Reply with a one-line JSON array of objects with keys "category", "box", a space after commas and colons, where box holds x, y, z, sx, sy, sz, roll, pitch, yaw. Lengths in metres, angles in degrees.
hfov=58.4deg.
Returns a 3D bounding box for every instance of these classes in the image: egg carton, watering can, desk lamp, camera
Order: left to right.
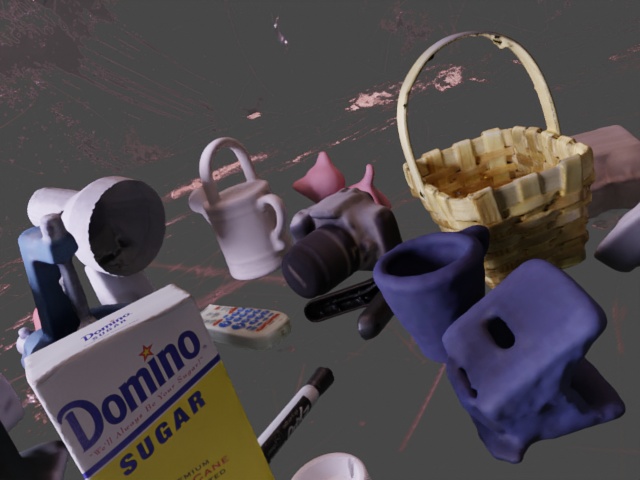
[{"category": "desk lamp", "box": [-0.283, 0.024, 0.747, 0.202, 0.214, 0.118, -5, 24, 36]}, {"category": "watering can", "box": [-0.120, -0.049, 0.817, 0.172, 0.194, 0.101, -12, 21, 22]}, {"category": "camera", "box": [0.006, 0.002, 0.697, 0.137, 0.101, 0.142, -34, 24, -36]}, {"category": "egg carton", "box": [0.321, -0.082, 0.670, 0.107, 0.069, 0.150, -14, 20, 17]}]

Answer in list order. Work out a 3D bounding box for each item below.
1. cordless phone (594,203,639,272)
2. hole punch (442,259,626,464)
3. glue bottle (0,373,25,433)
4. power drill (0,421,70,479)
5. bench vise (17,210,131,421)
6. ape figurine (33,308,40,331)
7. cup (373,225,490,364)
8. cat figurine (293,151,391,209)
[{"category": "cordless phone", "box": [0.295, -0.074, 0.497, 0.148, 0.185, 0.093, -33, 23, -34]}, {"category": "hole punch", "box": [0.135, 0.076, 0.388, 0.101, 0.091, 0.108, -19, 19, 2]}, {"category": "glue bottle", "box": [-0.381, 0.137, 0.596, 0.037, 0.173, 0.078, -13, 21, 20]}, {"category": "power drill", "box": [-0.295, 0.130, 0.478, 0.075, 0.209, 0.229, -23, 19, -8]}, {"category": "bench vise", "box": [-0.236, 0.086, 0.523, 0.207, 0.220, 0.121, -12, 21, 20]}, {"category": "ape figurine", "box": [-0.321, 0.119, 0.712, 0.077, 0.092, 0.076, -1, 27, 43]}, {"category": "cup", "box": [0.109, 0.047, 0.486, 0.118, 0.095, 0.091, -30, 22, -28]}, {"category": "cat figurine", "box": [0.030, -0.078, 0.868, 0.127, 0.118, 0.067, -11, 21, 24]}]
